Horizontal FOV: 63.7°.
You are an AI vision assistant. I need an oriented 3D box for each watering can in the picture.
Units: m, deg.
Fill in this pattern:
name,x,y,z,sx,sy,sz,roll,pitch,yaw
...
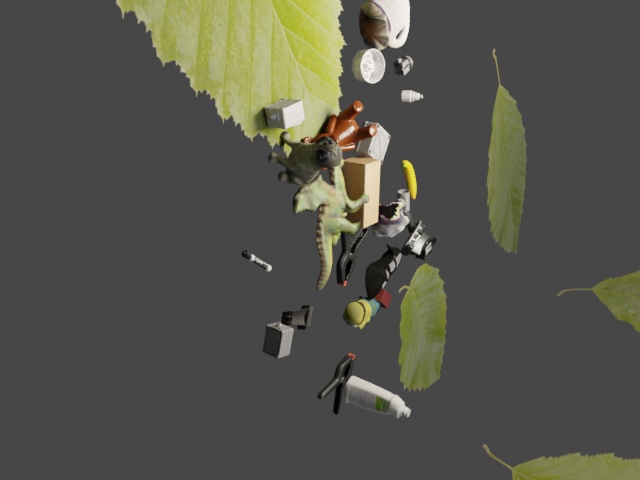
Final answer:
name,x,y,z,sx,sy,sz,roll,pitch,yaw
watering can,0.192,-0.717,1.526,0.228,0.104,0.340,-54,141,-28

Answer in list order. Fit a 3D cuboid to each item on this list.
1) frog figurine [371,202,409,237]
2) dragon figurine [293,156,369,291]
name,x,y,z,sx,sy,sz,roll,pitch,yaw
frog figurine,0.249,-0.049,1.836,0.138,0.125,0.155,-24,138,-10
dragon figurine,0.005,-0.076,1.511,0.240,0.122,0.415,32,72,-37
